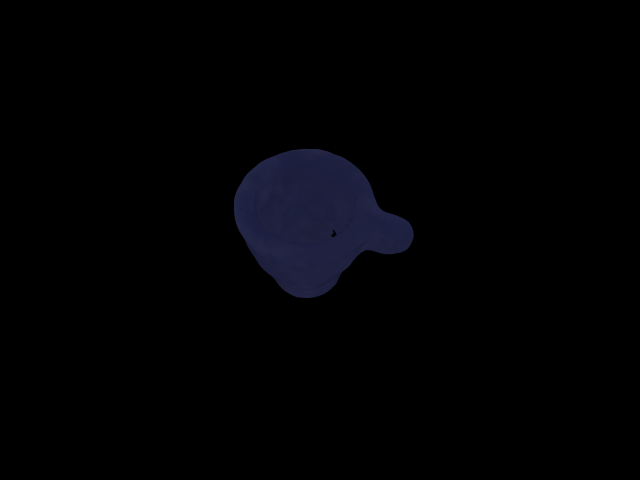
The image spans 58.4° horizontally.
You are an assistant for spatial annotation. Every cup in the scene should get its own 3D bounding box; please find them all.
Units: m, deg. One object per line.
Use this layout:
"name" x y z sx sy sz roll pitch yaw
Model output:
"cup" 0.004 0.001 0.400 0.117 0.095 0.092 14 58 9
